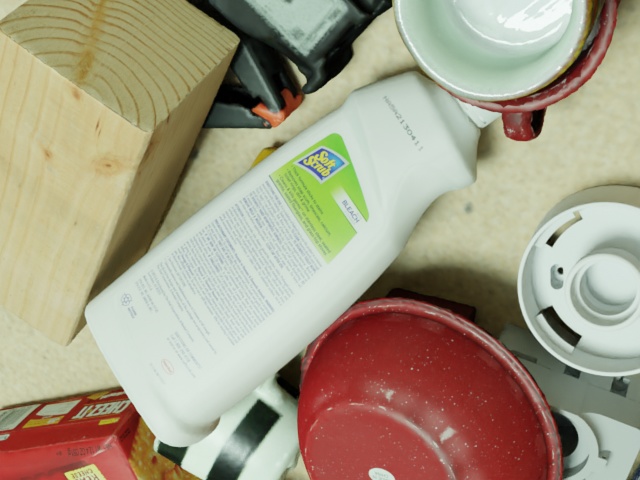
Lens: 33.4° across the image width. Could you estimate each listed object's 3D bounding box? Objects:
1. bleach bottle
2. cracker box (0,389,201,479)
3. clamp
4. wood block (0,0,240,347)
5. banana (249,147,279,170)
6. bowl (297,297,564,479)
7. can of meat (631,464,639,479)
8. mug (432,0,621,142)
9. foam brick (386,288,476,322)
[{"bbox_3d":[-0.004,0.001,0.569,0.251,0.068,0.102,-37,79,14],"label":"bleach bottle"},{"bbox_3d":[-0.150,0.218,0.776,0.164,0.072,0.213,-13,110,30],"label":"cracker box"},{"bbox_3d":[-0.093,-0.110,0.602,0.171,0.039,0.120,41,135,1],"label":"clamp"},{"bbox_3d":[-0.132,-0.043,0.592,0.090,0.090,0.206,35,139,2],"label":"wood block"},{"bbox_3d":[-0.068,0.023,0.659,0.069,0.037,0.198,47,124,-4],"label":"banana"},{"bbox_3d":[0.045,0.114,0.573,0.162,0.055,0.162,15,120,27],"label":"bowl"},{"bbox_3d":[0.221,0.140,0.576,0.102,0.057,0.084,23,120,12],"label":"can of meat"},{"bbox_3d":[0.095,-0.104,0.491,0.093,0.081,0.117,2,116,24],"label":"mug"},{"bbox_3d":[0.056,0.076,0.621,0.053,0.051,0.078,13,120,19],"label":"foam brick"}]
